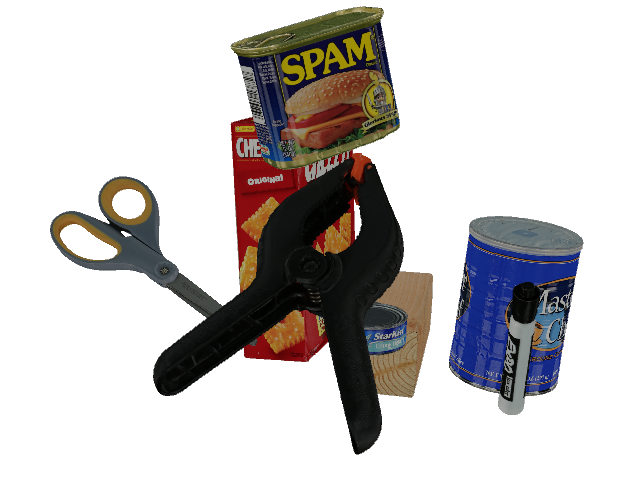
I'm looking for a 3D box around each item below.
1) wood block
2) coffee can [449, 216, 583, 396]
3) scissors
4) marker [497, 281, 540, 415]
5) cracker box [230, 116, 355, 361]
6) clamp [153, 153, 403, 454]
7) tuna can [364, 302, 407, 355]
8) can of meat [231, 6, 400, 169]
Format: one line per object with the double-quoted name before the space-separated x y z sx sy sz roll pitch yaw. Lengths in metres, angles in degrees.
"wood block" 0.091 0.116 1.391 0.091 0.090 0.206 5 19 10
"coffee can" 0.179 0.058 0.985 0.103 0.140 0.103 6 16 -2
"scissors" -0.119 0.008 0.844 0.202 0.096 0.016 20 -28 16
"marker" 0.138 0.076 0.744 0.020 0.121 0.020 -1 41 1
"cracker box" -0.018 -0.012 1.000 0.072 0.214 0.164 2 12 18
"clamp" 0.004 0.030 0.558 0.120 0.171 0.039 24 -26 17
"tuna can" 0.052 0.096 1.165 0.086 0.034 0.086 1 15 0
"can of meat" 0.000 -0.103 0.719 0.102 0.084 0.058 -21 21 -21
